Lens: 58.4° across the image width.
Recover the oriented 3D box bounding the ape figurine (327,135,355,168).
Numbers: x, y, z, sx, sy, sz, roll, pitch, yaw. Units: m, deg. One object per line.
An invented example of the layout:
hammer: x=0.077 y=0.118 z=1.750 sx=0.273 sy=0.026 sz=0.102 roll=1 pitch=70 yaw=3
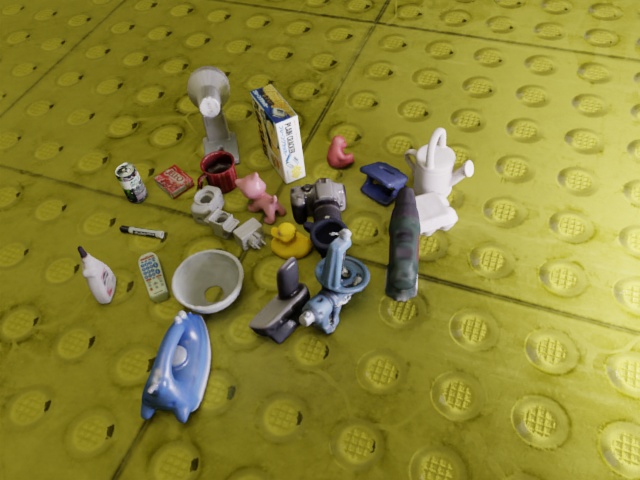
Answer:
ape figurine: x=0.053 y=-0.247 z=1.564 sx=0.076 sy=0.092 sz=0.077 roll=-19 pitch=53 yaw=-9

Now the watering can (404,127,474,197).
watering can: x=0.297 y=-0.196 z=1.437 sx=0.172 sy=0.194 sz=0.101 roll=5 pitch=52 yaw=9

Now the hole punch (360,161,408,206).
hole punch: x=0.165 y=-0.163 z=1.489 sx=0.108 sy=0.091 sz=0.101 roll=34 pitch=62 yaw=27

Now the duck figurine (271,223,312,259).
duck figurine: x=-0.072 y=-0.005 z=1.390 sx=0.104 sy=0.086 sz=0.077 roll=9 pitch=53 yaw=12

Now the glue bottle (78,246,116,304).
glue bottle: x=-0.518 y=0.071 z=1.314 sx=0.037 sy=0.173 sz=0.078 roll=-5 pitch=52 yaw=1

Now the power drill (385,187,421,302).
power drill: x=0.182 y=0.029 z=1.261 sx=0.075 sy=0.209 sz=0.229 roll=1 pitch=52 yaw=7

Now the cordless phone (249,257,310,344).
cordless phone: x=-0.092 y=0.122 z=1.228 sx=0.094 sy=0.185 sz=0.148 roll=29 pitch=60 yaw=25

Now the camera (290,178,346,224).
camera: x=-0.001 y=-0.080 z=1.433 sx=0.143 sy=0.101 sz=0.136 roll=-7 pitch=52 yaw=0

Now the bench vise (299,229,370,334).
bench vise: x=0.036 y=0.091 z=1.218 sx=0.121 sy=0.220 sz=0.207 roll=12 pitch=54 yaw=15

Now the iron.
iron: x=-0.298 y=0.236 z=1.185 sx=0.118 sy=0.142 sz=0.258 roll=2 pitch=52 yaw=7

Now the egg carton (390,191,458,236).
egg carton: x=0.255 y=-0.059 z=1.412 sx=0.150 sy=0.069 sz=0.107 roll=-18 pitch=52 yaw=-9

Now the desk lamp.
desk lamp: x=-0.295 y=-0.348 z=1.598 sx=0.118 sy=0.214 sz=0.203 roll=-12 pitch=52 yaw=-4

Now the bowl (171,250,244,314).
bowl: x=-0.253 y=0.108 z=1.324 sx=0.167 sy=0.075 sz=0.167 roll=-2 pitch=52 yaw=3

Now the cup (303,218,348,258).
cup: x=0.013 y=0.005 z=1.368 sx=0.117 sy=0.095 sz=0.092 roll=23 pitch=57 yaw=21

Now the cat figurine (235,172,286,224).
cat figurine: x=-0.154 y=-0.119 z=1.466 sx=0.127 sy=0.118 sz=0.067 roll=32 pitch=61 yaw=27
